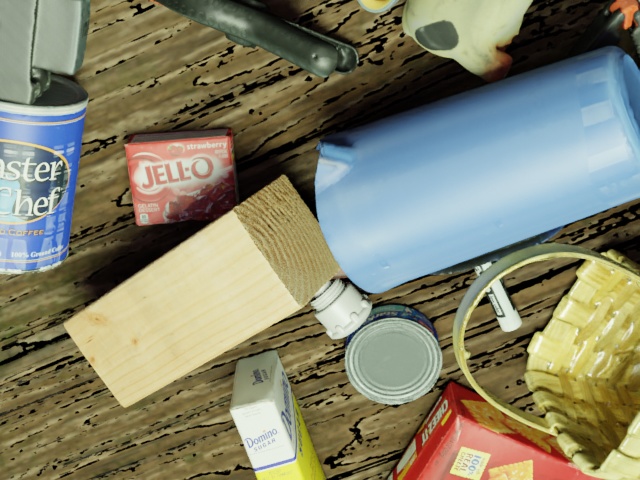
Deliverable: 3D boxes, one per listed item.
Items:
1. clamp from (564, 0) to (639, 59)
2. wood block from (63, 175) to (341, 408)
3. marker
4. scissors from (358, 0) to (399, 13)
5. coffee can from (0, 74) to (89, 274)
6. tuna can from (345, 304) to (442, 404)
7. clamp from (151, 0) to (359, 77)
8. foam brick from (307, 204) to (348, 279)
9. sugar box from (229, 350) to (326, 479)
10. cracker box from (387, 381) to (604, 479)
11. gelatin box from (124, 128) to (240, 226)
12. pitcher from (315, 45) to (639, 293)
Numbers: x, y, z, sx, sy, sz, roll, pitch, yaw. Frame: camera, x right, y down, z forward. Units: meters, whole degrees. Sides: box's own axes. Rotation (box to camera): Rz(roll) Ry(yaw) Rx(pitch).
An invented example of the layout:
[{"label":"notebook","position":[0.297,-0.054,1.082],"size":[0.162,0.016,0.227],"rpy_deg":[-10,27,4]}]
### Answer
[{"label":"clamp","position":[0.241,-0.095,0.840],"size":[0.164,0.036,0.210],"rpy_deg":[1,130,-2]},{"label":"wood block","position":[-0.095,0.044,0.861],"size":[0.206,0.090,0.090],"rpy_deg":[-32,96,32]},{"label":"marker","position":[0.144,0.025,0.923],"size":[0.020,0.020,0.121],"rpy_deg":[-24,109,11]},{"label":"scissors","position":[0.062,-0.241,0.769],"size":[0.096,0.016,0.202],"rpy_deg":[52,133,-4]},{"label":"coffee can","position":[-0.246,-0.057,0.857],"size":[0.103,0.103,0.140],"rpy_deg":[11,112,-3]},{"label":"tuna can","position":[0.065,0.101,0.948],"size":[0.086,0.033,0.086],"rpy_deg":[1,112,2]},{"label":"clamp","position":[-0.047,-0.165,0.823],"size":[0.171,0.120,0.039],"rpy_deg":[28,98,13]},{"label":"foam brick","position":[-0.006,0.001,0.901],"size":[0.078,0.053,0.051],"rpy_deg":[-5,112,3]},{"label":"sugar box","position":[-0.030,0.197,0.959],"size":[0.048,0.093,0.176],"rpy_deg":[-15,111,6]},{"label":"cracker box","position":[0.175,0.248,0.985],"size":[0.213,0.072,0.164],"rpy_deg":[26,111,-9]},{"label":"gelatin box","position":[-0.114,-0.053,0.894],"size":[0.089,0.030,0.073],"rpy_deg":[-3,112,3]},{"label":"pitcher","position":[0.130,-0.049,0.804],"size":[0.243,0.149,0.145],"rpy_deg":[-18,94,28]}]
